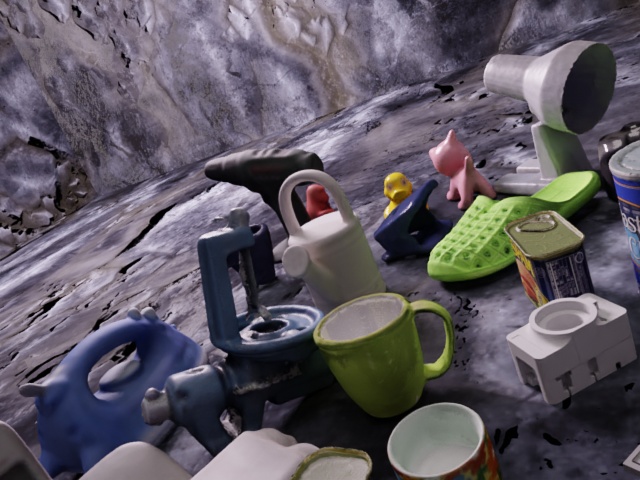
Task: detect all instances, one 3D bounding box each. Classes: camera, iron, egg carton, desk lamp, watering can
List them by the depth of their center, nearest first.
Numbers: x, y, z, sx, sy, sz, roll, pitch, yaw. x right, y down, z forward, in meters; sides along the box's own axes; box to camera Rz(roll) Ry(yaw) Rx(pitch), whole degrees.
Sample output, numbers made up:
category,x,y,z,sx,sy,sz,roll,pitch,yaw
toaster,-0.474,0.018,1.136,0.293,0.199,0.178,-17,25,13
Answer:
category,x,y,z,sx,sy,sz,roll,pitch,yaw
egg carton,-0.056,0.213,0.435,0.151,0.069,0.107,-36,23,-35
iron,-0.232,0.157,0.680,0.118,0.142,0.259,-13,21,26
camera,0.422,-0.104,0.709,0.142,0.101,0.137,-11,22,32
watering can,0.009,0.002,0.747,0.101,0.194,0.173,-20,19,8
desk lamp,0.329,-0.176,0.839,0.118,0.214,0.202,-31,20,-22

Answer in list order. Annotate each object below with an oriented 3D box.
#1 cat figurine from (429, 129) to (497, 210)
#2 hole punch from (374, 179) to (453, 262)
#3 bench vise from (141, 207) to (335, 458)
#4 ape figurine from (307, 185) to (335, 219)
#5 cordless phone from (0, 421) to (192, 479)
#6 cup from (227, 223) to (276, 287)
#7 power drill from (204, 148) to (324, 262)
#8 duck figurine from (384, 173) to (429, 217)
category,x,y,z,sx,sy,sz,roll,pitch,yaw
cat figurine,0.232,-0.125,0.961,0.067,0.118,0.127,-23,18,-1
hole punch,0.132,-0.031,0.859,0.100,0.091,0.109,-10,22,34
bench vise,-0.081,0.093,0.559,0.121,0.220,0.208,-4,26,44
ape figurine,0.003,-0.063,1.099,0.076,0.092,0.078,-16,20,18
cordless phone,-0.185,0.197,0.445,0.093,0.185,0.148,-9,23,35
cup,-0.121,0.038,0.958,0.091,0.095,0.118,-5,25,42
power drill,-0.084,-0.069,1.032,0.229,0.209,0.076,-12,21,29
duck figurine,0.139,-0.076,0.985,0.077,0.086,0.104,-20,19,9
